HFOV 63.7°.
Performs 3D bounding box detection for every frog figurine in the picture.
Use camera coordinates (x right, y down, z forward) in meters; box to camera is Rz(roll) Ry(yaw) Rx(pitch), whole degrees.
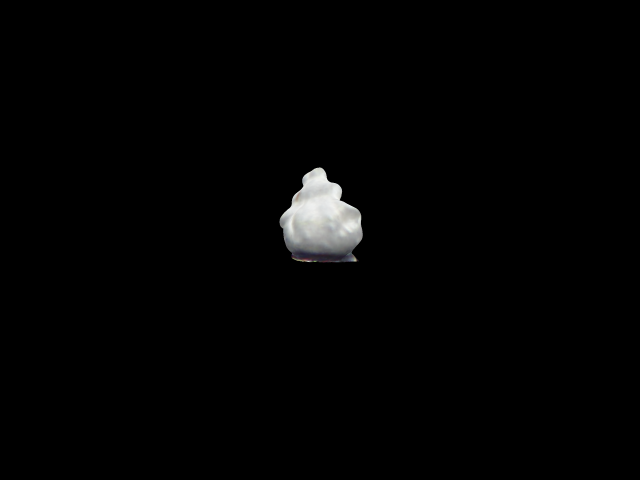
[{"bbox_3d":[0.003,-0.043,0.850,0.137,0.160,0.123,-1,-1,28],"label":"frog figurine"}]
